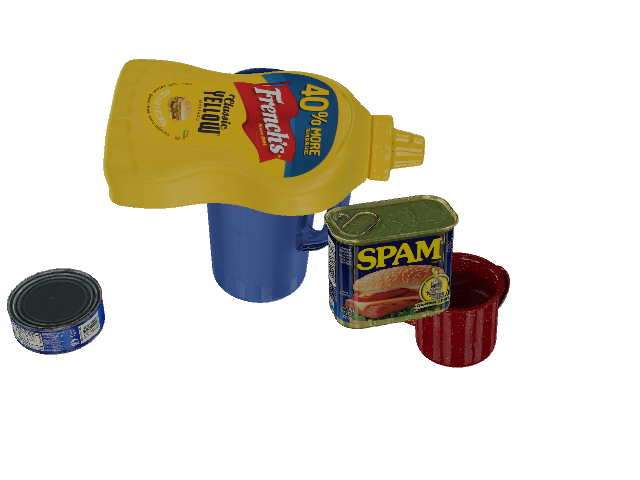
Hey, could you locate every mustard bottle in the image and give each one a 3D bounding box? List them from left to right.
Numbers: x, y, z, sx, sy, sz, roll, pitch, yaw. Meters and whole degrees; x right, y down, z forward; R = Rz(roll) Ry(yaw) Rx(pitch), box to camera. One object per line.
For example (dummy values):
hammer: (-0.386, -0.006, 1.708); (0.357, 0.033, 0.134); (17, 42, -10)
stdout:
mustard bottle: (-0.032, -0.062, 0.659); (0.191, 0.096, 0.058); (4, -33, 0)

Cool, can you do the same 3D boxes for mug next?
mug: (0.144, 0.066, 1.067); (0.117, 0.081, 0.093); (-29, 43, -29)

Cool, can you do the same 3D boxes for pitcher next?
pitcher: (-0.054, -0.047, 1.137); (0.145, 0.243, 0.149); (-5, 43, -10)

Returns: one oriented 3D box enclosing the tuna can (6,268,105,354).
tuna can: (-0.242, 0.065, 0.984); (0.086, 0.034, 0.086); (0, 38, 0)

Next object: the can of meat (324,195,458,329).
can of meat: (0.055, 0.018, 0.847); (0.102, 0.084, 0.057); (-8, 30, -12)

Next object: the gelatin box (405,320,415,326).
gelatin box: (0.131, 0.069, 1.363); (0.073, 0.089, 0.030); (20, 34, 37)
